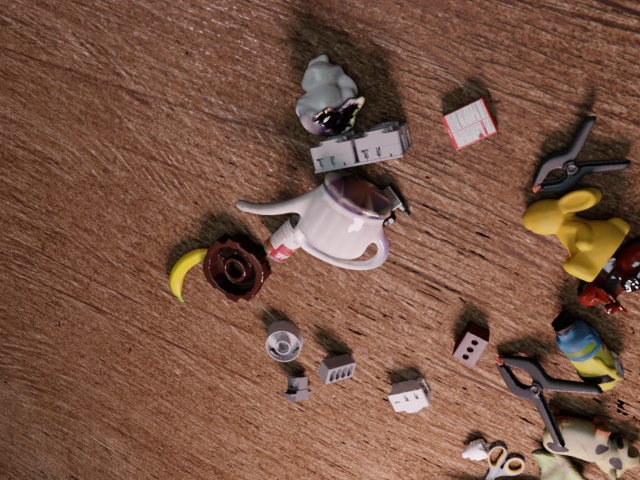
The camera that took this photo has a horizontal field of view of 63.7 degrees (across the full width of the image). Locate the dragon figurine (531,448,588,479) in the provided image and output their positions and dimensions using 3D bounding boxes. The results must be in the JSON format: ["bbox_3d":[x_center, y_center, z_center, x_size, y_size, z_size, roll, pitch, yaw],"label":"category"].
[{"bbox_3d":[0.519,0.597,1.212,0.411,0.241,0.123,13,9,13],"label":"dragon figurine"}]

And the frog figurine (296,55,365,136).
[{"bbox_3d":[0.009,-0.297,1.067,0.137,0.162,0.120,-32,-32,5],"label":"frog figurine"}]

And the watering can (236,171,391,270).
[{"bbox_3d":[0.003,-0.055,1.097,0.347,0.219,0.106,27,38,-5],"label":"watering can"}]
